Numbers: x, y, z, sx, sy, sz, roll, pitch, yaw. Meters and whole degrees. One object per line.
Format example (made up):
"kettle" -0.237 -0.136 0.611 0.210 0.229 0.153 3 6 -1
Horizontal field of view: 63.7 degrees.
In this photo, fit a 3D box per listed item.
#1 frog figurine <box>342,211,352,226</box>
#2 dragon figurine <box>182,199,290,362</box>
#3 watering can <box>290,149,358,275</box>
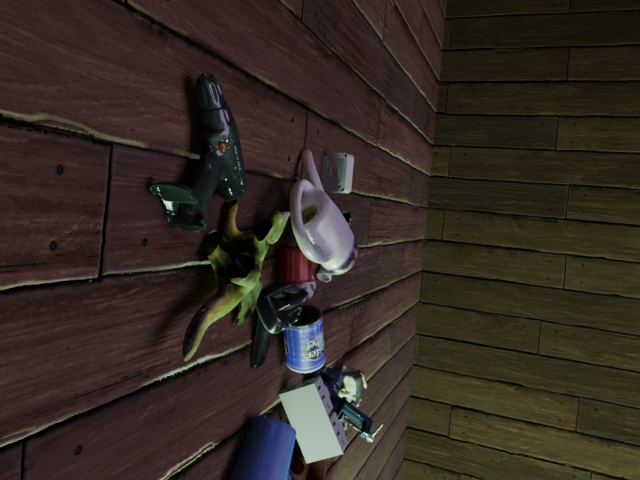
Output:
"frog figurine" 0.007 -0.014 1.410 0.157 0.122 0.140 134 -35 -63
"dragon figurine" -0.150 0.083 1.001 0.237 0.122 0.419 81 26 -53
"watering can" 0.004 -0.061 1.219 0.220 0.103 0.356 54 25 -31
